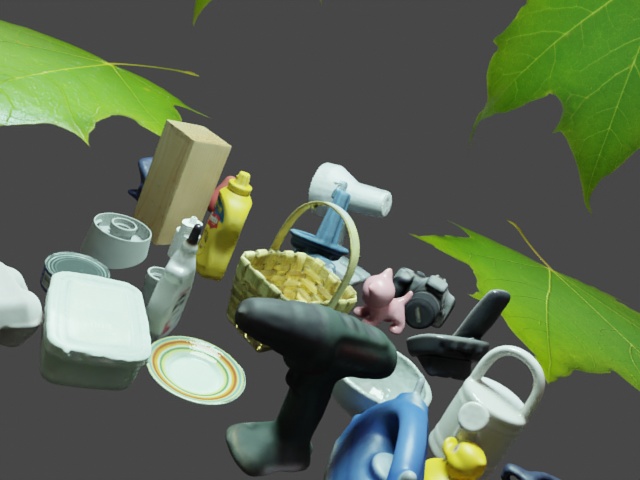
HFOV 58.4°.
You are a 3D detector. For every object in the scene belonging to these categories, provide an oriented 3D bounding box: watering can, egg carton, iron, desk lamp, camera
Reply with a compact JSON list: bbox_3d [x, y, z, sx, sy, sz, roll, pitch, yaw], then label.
[{"bbox_3d":[0.239,0.239,0.801,0.101,0.194,0.173,29,19,9],"label":"watering can"},{"bbox_3d":[-0.390,0.074,0.626,0.107,0.069,0.151,38,22,31],"label":"egg carton"},{"bbox_3d":[0.078,0.260,0.623,0.118,0.141,0.258,26,19,2],"label":"iron"},{"bbox_3d":[0.056,-0.041,1.268,0.202,0.213,0.118,33,20,21],"label":"desk lamp"},{"bbox_3d":[0.210,0.123,1.208,0.143,0.101,0.137,30,20,13],"label":"camera"}]

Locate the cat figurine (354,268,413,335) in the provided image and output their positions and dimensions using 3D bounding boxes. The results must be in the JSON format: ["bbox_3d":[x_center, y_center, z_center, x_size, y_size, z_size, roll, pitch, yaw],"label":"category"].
[{"bbox_3d":[0.124,0.112,1.102,0.128,0.117,0.067,14,22,-31],"label":"cat figurine"}]

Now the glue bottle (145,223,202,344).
[{"bbox_3d":[-0.193,0.054,0.769,0.037,0.173,0.078,26,19,1],"label":"glue bottle"}]

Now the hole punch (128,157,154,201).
[{"bbox_3d":[-0.313,-0.107,1.161,0.100,0.091,0.109,38,22,31],"label":"hole punch"}]

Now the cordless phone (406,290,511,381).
[{"bbox_3d":[0.258,0.158,1.049,0.148,0.185,0.094,12,23,-35],"label":"cordless phone"}]

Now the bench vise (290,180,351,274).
[{"bbox_3d":[0.020,0.006,1.090,0.122,0.219,0.206,13,23,-32],"label":"bench vise"}]

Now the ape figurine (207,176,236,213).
[{"bbox_3d":[-0.206,-0.098,1.270,0.076,0.092,0.077,19,20,-19],"label":"ape figurine"}]

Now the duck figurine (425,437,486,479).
[{"bbox_3d":[0.181,0.302,0.730,0.078,0.086,0.104,13,23,-32],"label":"duck figurine"}]

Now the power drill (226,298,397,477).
[{"bbox_3d":[-0.024,0.162,0.645,0.230,0.208,0.075,10,25,-39],"label":"power drill"}]

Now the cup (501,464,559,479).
[{"bbox_3d":[0.262,0.344,0.707,0.117,0.095,0.092,35,21,24],"label":"cup"}]

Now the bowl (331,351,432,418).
[{"bbox_3d":[0.073,0.216,0.833,0.167,0.074,0.167,23,19,-8],"label":"bowl"}]
